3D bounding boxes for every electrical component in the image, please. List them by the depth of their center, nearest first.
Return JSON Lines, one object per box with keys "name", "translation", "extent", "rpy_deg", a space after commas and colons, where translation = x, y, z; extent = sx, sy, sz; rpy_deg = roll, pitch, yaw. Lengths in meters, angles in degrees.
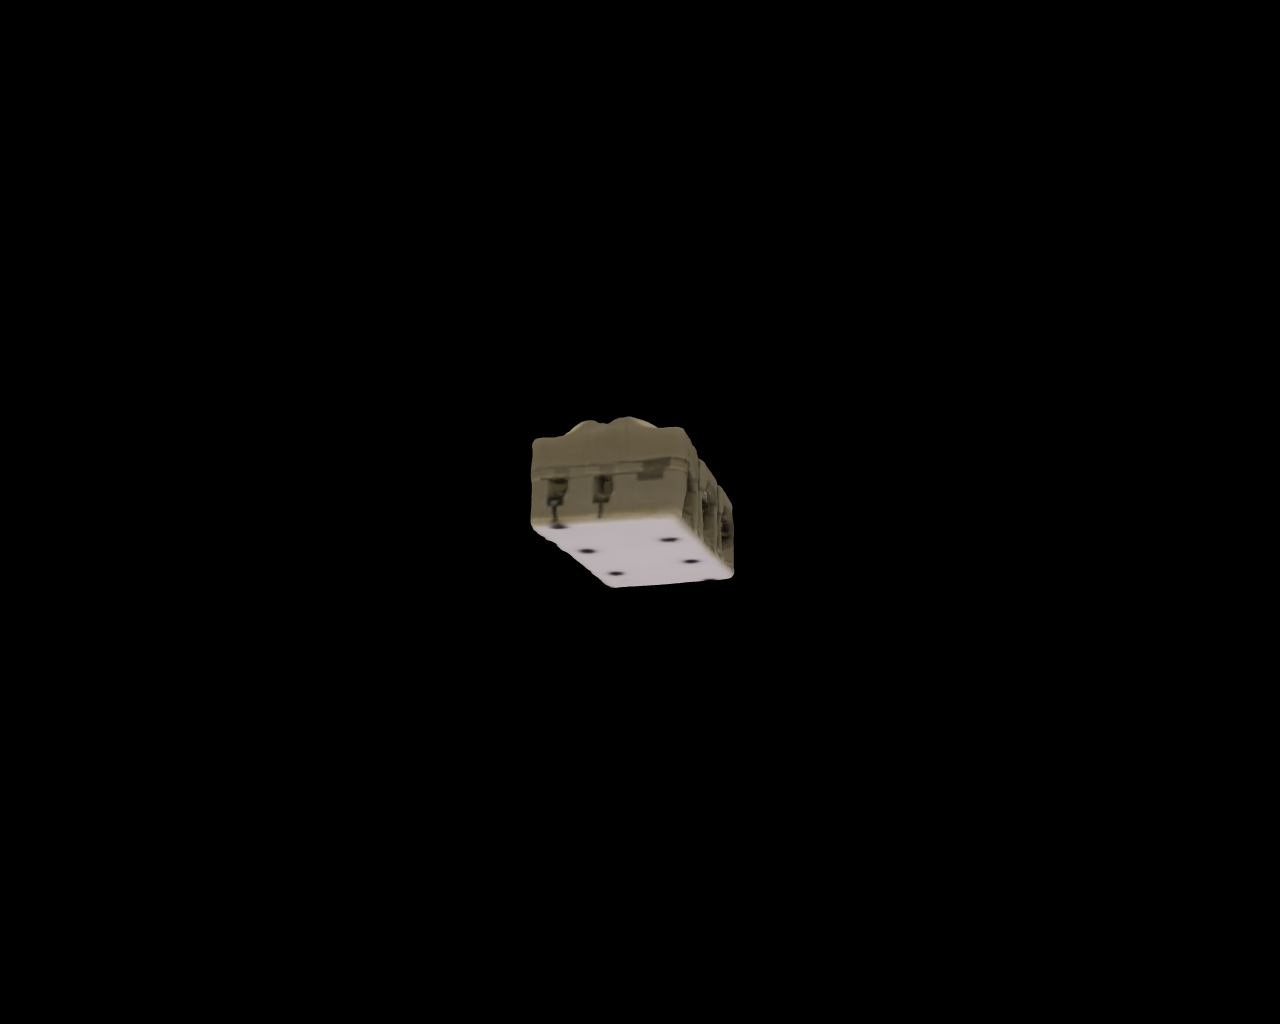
{"name": "electrical component", "translation": [0.001, -0.003, 0.650], "extent": [0.089, 0.062, 0.150], "rpy_deg": [-5, -19, 15]}
